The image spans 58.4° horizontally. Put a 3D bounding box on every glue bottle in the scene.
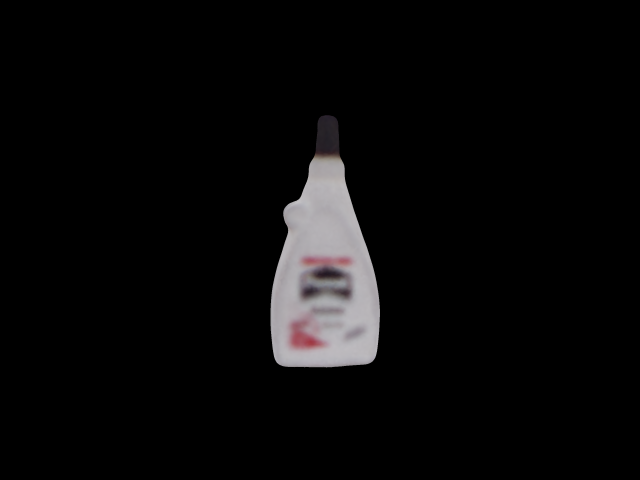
[{"bbox_3d":[0.004,0.001,0.400,0.078,0.173,0.037,-1,9,-7],"label":"glue bottle"}]
